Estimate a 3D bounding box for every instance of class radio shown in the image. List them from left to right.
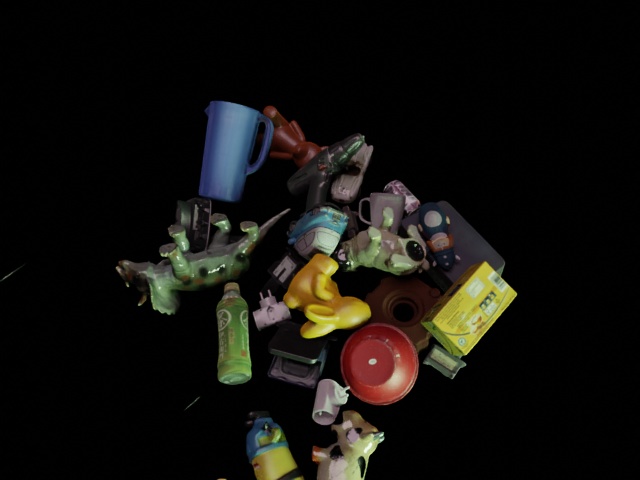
[{"bbox_3d":[0.294,0.024,1.207,0.131,0.073,0.230,-29,59,-13],"label":"radio"}]

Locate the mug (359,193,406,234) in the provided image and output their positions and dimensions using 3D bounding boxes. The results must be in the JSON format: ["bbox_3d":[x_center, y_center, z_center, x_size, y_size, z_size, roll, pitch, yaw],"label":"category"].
[{"bbox_3d":[0.144,-0.055,1.259,0.110,0.081,0.107,3,97,13],"label":"mug"}]

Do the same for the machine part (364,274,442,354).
[{"bbox_3d":[0.177,0.155,1.143,0.179,0.056,0.179,-4,56,6],"label":"machine part"}]

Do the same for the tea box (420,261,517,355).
[{"bbox_3d":[0.294,0.135,1.065,0.169,0.068,0.098,-42,89,-15],"label":"tea box"}]

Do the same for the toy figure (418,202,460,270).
[{"bbox_3d":[0.252,-0.009,1.157,0.064,0.057,0.154,-35,50,32],"label":"toy figure"}]

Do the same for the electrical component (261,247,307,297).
[{"bbox_3d":[-0.079,0.084,1.224,0.075,0.047,0.119,39,98,30],"label":"electrical component"}]

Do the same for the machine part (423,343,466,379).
[{"bbox_3d":[0.277,0.213,1.103,0.084,0.039,0.139,24,64,31],"label":"machine part"}]

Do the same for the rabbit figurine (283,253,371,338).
[{"bbox_3d":[0.019,0.128,1.113,0.173,0.121,0.162,30,41,24],"label":"rabbit figurine"}]

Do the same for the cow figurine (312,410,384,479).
[{"bbox_3d":[0.050,0.407,0.973,0.127,0.085,0.195,1,59,8],"label":"cow figurine"}]

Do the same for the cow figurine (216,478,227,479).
[{"bbox_3d":[-0.202,0.513,0.948,0.098,0.068,0.167,-9,54,9],"label":"cow figurine"}]

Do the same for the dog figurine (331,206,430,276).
[{"bbox_3d":[0.128,0.041,1.185,0.172,0.190,0.121,49,51,6],"label":"dog figurine"}]

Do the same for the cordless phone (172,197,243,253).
[{"bbox_3d":[-0.257,-0.029,1.305,0.184,0.088,0.146,3,73,-2],"label":"cordless phone"}]

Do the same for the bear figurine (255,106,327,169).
[{"bbox_3d":[-0.075,-0.245,1.409,0.196,0.132,0.120,42,100,33],"label":"bear figurine"}]

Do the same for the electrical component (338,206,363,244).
[{"bbox_3d":[0.068,-0.030,1.292,0.078,0.045,0.102,-33,50,20],"label":"electrical component"}]

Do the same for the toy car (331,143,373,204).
[{"bbox_3d":[0.083,-0.177,1.378,0.074,0.056,0.202,12,59,15],"label":"toy car"}]

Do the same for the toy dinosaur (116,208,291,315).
[{"bbox_3d":[-0.246,0.052,1.222,0.405,0.192,0.131,-12,37,-19],"label":"toy dinosaur"}]

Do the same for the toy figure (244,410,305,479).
[{"bbox_3d":[-0.087,0.405,0.995,0.089,0.082,0.180,-20,54,-4],"label":"toy figure"}]

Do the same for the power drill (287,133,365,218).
[{"bbox_3d":[0.016,-0.135,1.285,0.232,0.086,0.207,-26,51,31],"label":"power drill"}]

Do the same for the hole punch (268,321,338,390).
[{"bbox_3d":[-0.043,0.236,1.110,0.142,0.092,0.116,10,28,16],"label":"hole punch"}]

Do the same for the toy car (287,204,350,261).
[{"bbox_3d":[-0.002,-0.004,1.209,0.109,0.161,0.103,22,53,-28],"label":"toy car"}]
